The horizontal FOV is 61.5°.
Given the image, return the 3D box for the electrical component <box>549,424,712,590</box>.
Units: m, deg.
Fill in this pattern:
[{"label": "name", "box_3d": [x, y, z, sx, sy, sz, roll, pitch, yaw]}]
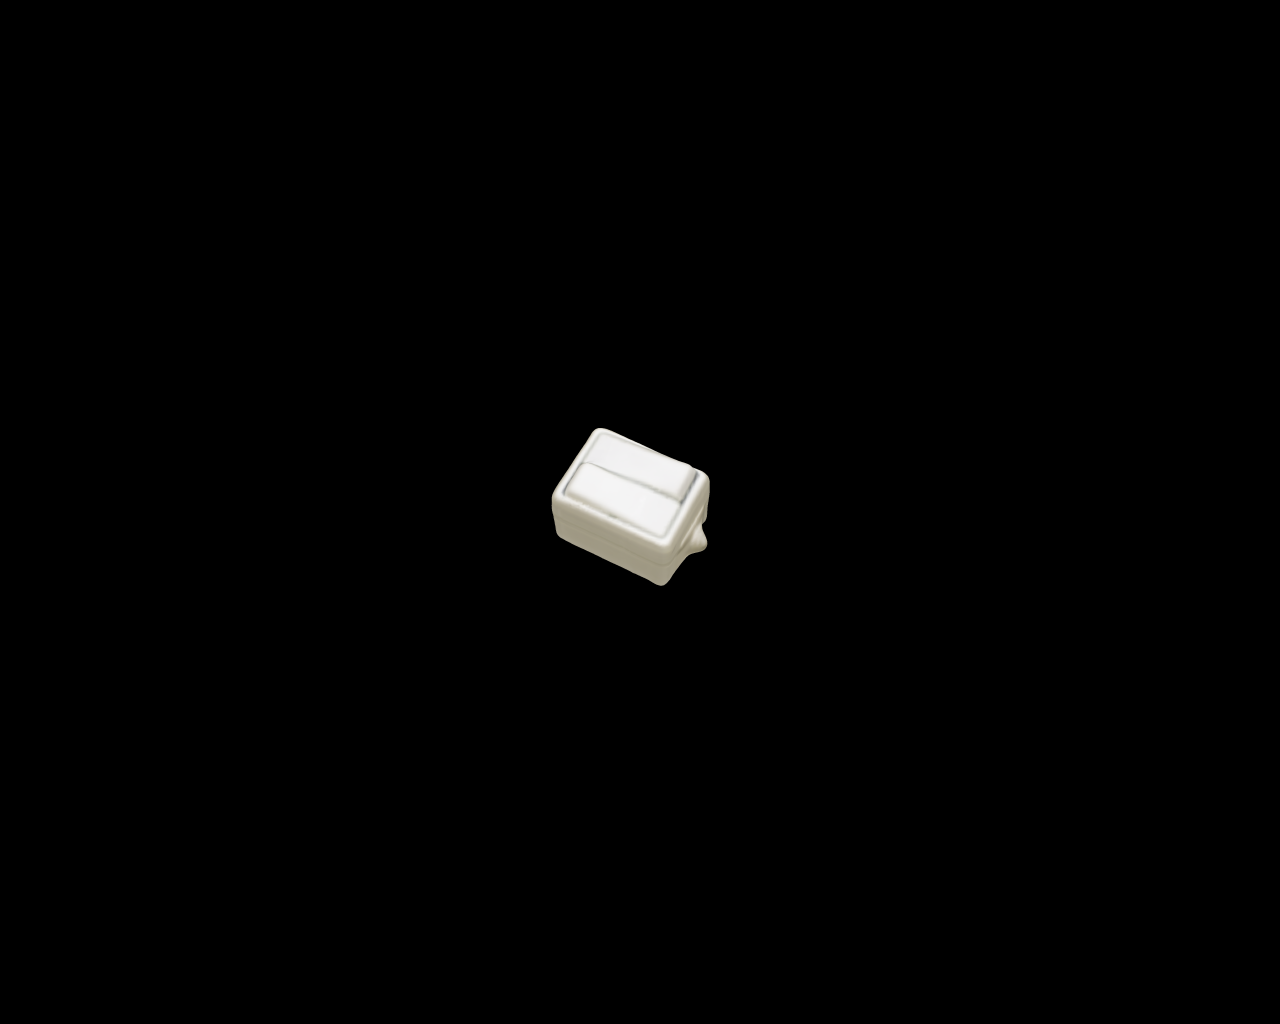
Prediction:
[{"label": "electrical component", "box_3d": [0.001, -0.003, 0.650, 0.096, 0.062, 0.061, 25, -27, 14]}]
